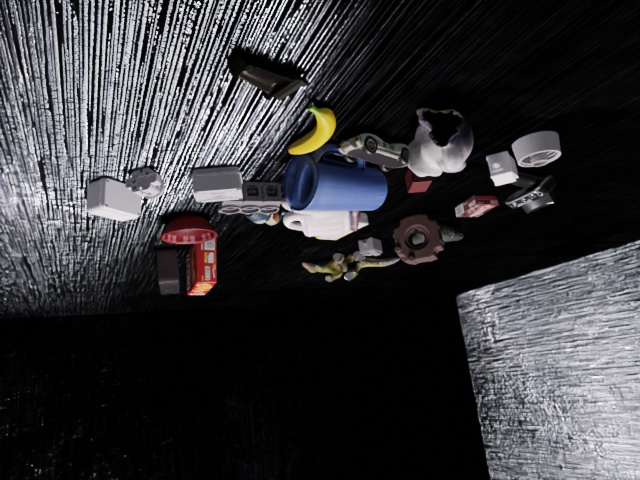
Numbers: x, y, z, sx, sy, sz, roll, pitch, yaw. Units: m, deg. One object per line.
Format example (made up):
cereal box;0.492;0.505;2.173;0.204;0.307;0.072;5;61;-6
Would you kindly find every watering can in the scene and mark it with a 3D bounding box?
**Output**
watering can;0.004;-0.072;1.438;0.224;0.105;0.344;-8;170;1

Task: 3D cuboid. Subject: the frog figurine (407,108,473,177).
frog figurine;0.245;-0.186;1.060;0.124;0.139;0.156;-32;150;-17

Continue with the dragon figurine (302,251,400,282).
dragon figurine;0.128;0.104;2.258;0.410;0.122;0.243;-4;-178;-4
